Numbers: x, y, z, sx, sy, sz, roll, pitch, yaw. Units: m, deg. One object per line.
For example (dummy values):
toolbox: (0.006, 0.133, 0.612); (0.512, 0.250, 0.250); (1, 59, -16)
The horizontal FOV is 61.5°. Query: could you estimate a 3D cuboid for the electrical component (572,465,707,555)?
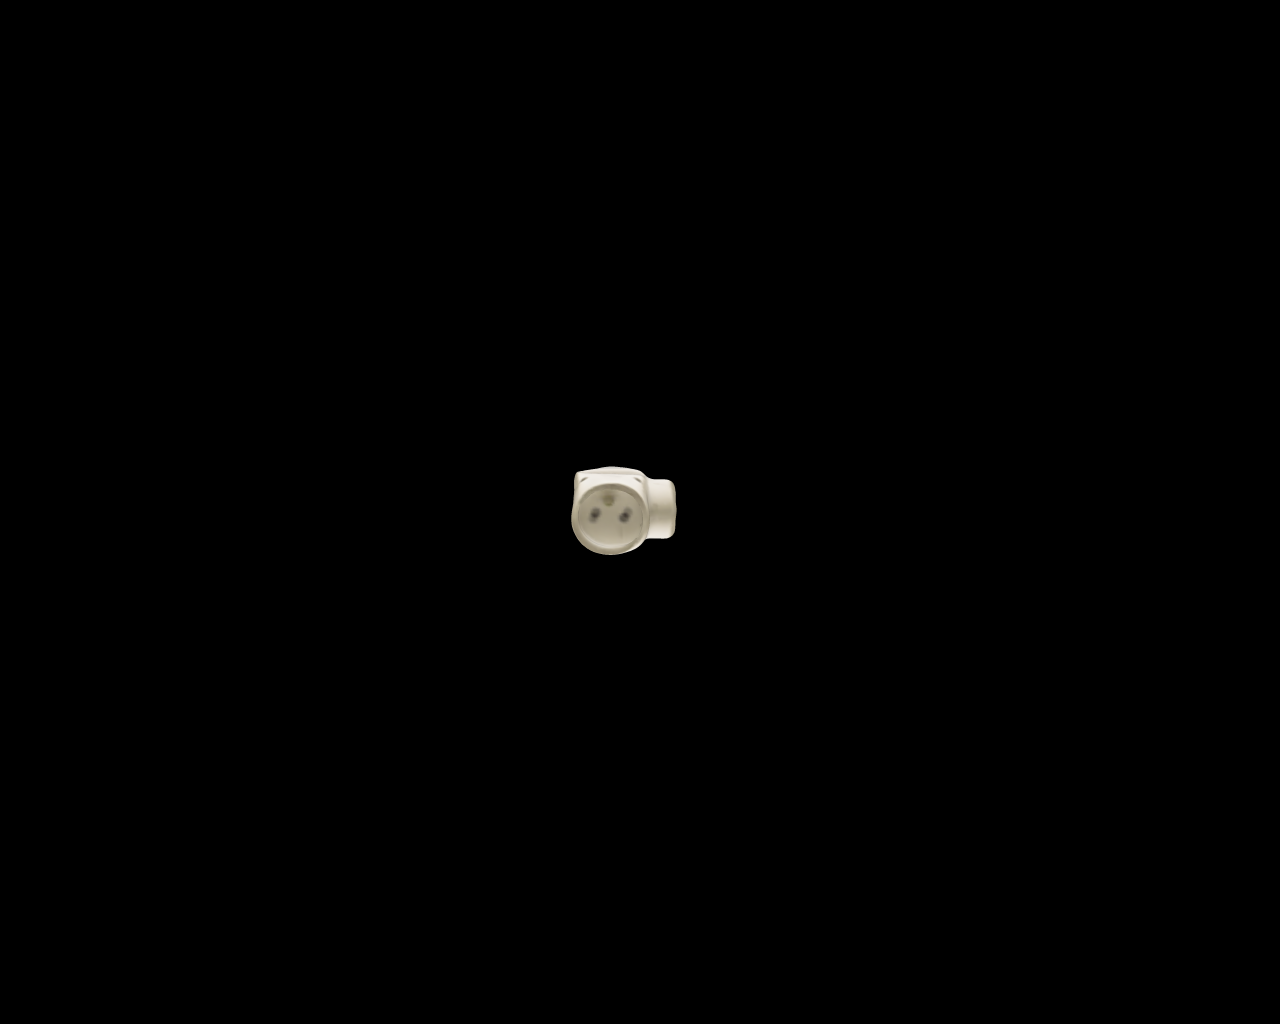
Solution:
electrical component: (0.001, -0.003, 0.650); (0.079, 0.043, 0.077); (0, 9, 0)
